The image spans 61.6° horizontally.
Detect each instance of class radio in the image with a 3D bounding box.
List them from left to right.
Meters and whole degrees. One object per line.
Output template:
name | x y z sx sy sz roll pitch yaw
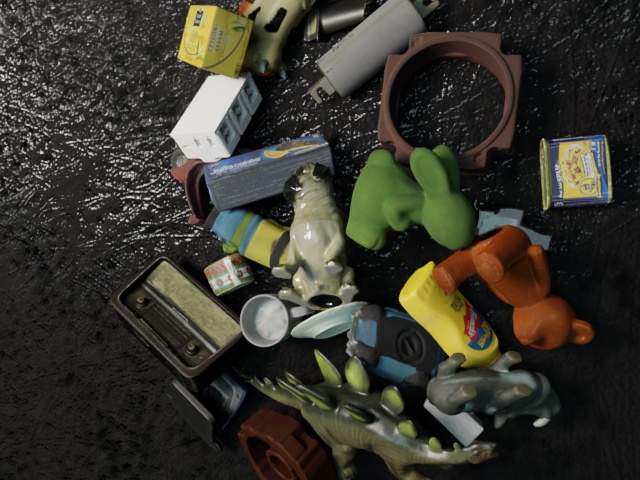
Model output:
radio | -0.238 0.138 0.909 0.230 0.073 0.131 35 60 24

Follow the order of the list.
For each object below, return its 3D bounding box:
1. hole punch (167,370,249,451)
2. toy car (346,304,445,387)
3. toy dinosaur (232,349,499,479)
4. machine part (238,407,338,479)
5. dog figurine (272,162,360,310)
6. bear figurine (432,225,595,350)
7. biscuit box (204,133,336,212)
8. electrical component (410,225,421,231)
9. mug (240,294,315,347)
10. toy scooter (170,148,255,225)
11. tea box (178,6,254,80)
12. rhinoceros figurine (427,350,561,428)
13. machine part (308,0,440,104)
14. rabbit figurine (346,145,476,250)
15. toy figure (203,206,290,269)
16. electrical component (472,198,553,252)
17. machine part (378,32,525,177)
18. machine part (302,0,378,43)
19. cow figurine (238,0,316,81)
hole punch | -0.193 0.276 0.930 0.142 0.092 0.115 36 139 16
toy car | 0.102 0.162 0.810 0.161 0.103 0.109 18 64 -19
toy dinosaur | 0.036 0.256 0.795 0.472 0.105 0.198 -8 119 45
machine part | -0.050 0.343 0.838 0.180 0.056 0.179 30 139 30
dog figurine | 0.002 -0.004 0.825 0.121 0.172 0.190 1 55 5
bear figurine | 0.266 0.083 0.728 0.120 0.132 0.195 -22 98 57
biscuit box | -0.081 -0.110 0.862 0.203 0.059 0.062 -17 123 -8
electrical component | 0.123 -0.053 0.859 0.094 0.021 0.063 22 96 18
mug | -0.060 0.122 0.872 0.110 0.107 0.081 -23 81 13
toy scooter | -0.183 -0.092 0.940 0.184 0.075 0.135 3 91 21
tea box | -0.178 -0.332 0.896 0.170 0.068 0.098 39 115 57
rhinoceros figurine | 0.244 0.213 0.739 0.190 0.073 0.112 6 127 -12
machine part | 0.081 -0.307 0.853 0.243 0.079 0.079 -36 78 15
rabbit figurine | 0.144 -0.055 0.754 0.170 0.121 0.159 22 114 27
toy figure | -0.103 0.000 0.883 0.180 0.089 0.082 29 101 -4
electrical component | 0.277 -0.014 0.791 0.119 0.047 0.074 13 93 19
machine part | 0.194 -0.202 0.807 0.202 0.087 0.201 8 90 18
machine part | 0.030 -0.371 0.890 0.139 0.039 0.084 -4 78 32
cow figurine | -0.076 -0.358 0.902 0.195 0.085 0.127 -48 63 26
